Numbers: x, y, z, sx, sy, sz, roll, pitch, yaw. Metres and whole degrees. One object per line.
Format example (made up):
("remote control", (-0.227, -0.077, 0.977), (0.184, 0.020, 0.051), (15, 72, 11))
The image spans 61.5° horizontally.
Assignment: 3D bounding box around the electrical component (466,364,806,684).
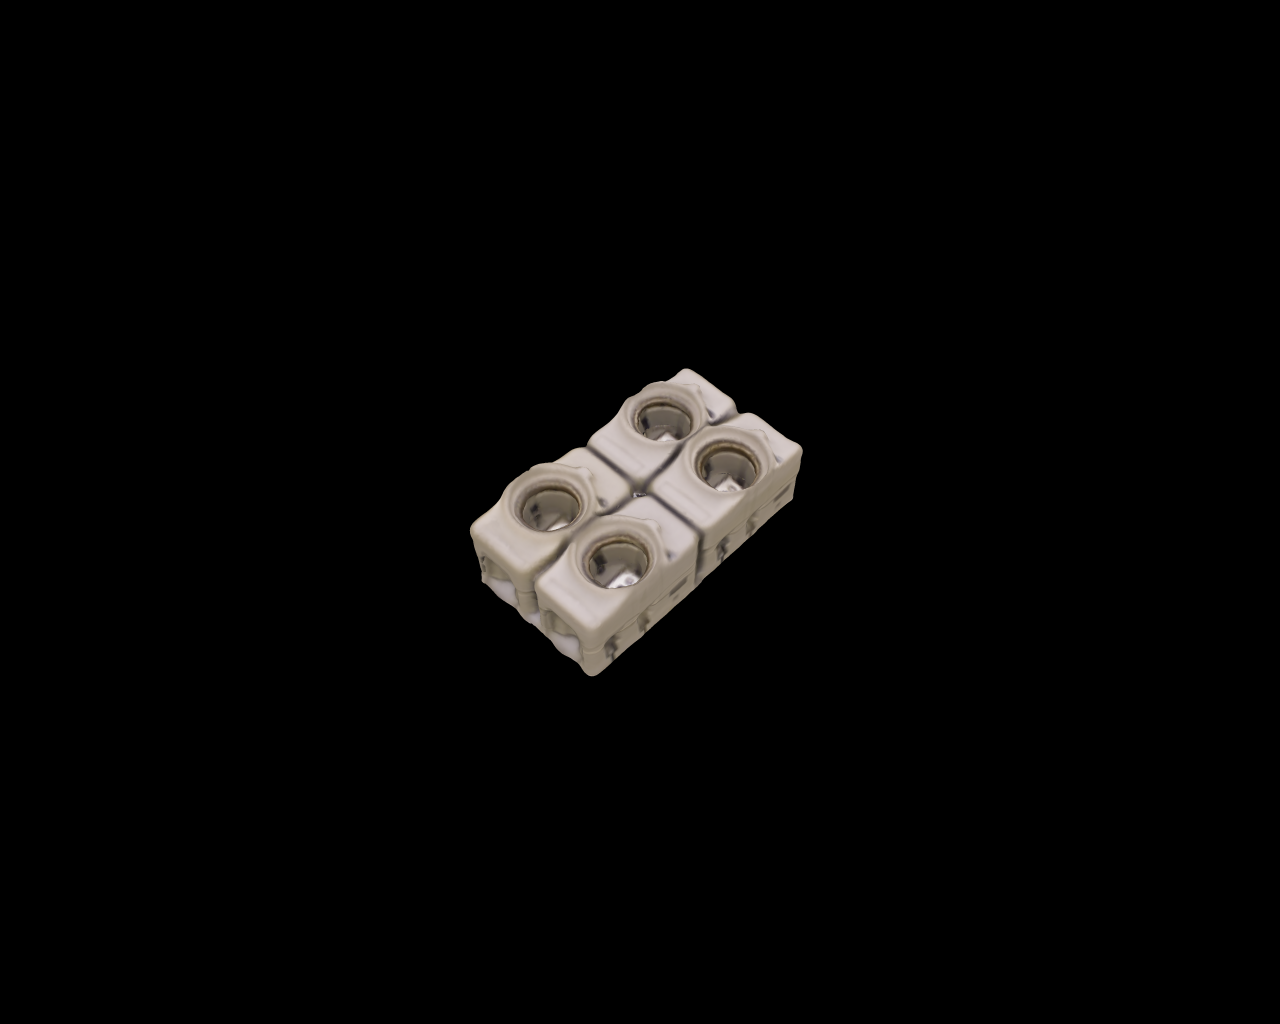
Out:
("electrical component", (0.001, -0.003, 0.650), (0.105, 0.060, 0.186), (39, 63, 25))
